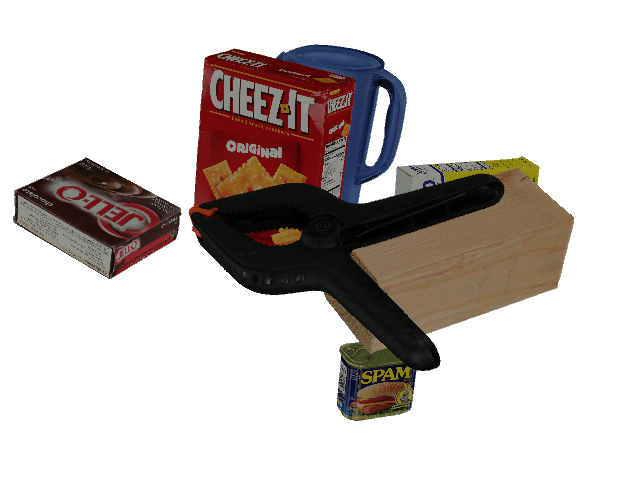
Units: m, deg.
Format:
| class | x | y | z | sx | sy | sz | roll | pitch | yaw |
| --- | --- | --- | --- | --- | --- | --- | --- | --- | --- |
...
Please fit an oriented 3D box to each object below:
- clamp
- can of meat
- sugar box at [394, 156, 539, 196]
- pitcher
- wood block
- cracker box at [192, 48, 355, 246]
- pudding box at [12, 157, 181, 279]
| class | x | y | z | sx | sy | sz | roll | pitch | yaw |
| --- | --- | --- | --- | --- | --- | --- | --- | --- | --- |
| clamp | 0.013 | -0.003 | 0.715 | 0.210 | 0.036 | 0.164 | 15 | 49 | 26 |
| can of meat | 0.072 | 0.178 | 1.363 | 0.102 | 0.084 | 0.057 | -5 | 26 | -21 |
| sugar box | 0.177 | -0.048 | 1.304 | 0.176 | 0.093 | 0.048 | -7 | 24 | -22 |
| pitcher | 0.015 | -0.129 | 1.409 | 0.144 | 0.243 | 0.149 | -2 | 23 | -19 |
| wood block | 0.115 | 0.015 | 0.977 | 0.205 | 0.090 | 0.091 | -17 | 42 | -23 |
| cracker box | -0.058 | -0.093 | 1.211 | 0.164 | 0.214 | 0.072 | 18 | 26 | 24 |
| pudding box | -0.191 | -0.021 | 0.913 | 0.114 | 0.039 | 0.089 | 26 | 33 | 21 |
